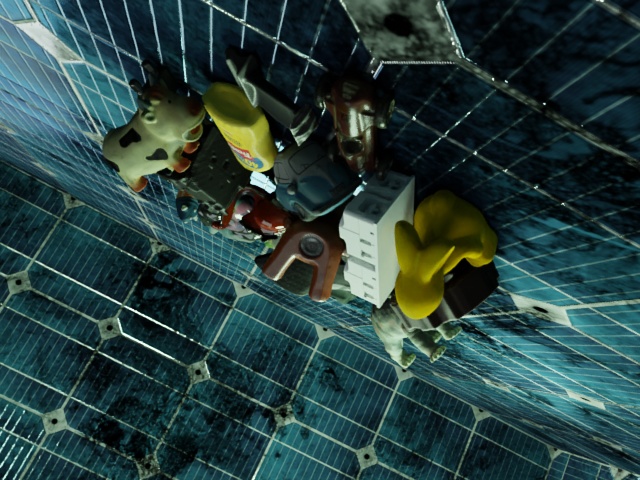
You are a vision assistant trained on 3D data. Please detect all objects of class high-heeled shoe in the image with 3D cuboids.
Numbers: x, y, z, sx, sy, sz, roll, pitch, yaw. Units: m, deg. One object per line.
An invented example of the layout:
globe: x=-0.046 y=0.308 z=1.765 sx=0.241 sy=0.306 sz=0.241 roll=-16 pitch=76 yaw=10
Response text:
high-heeled shoe: x=-0.004 y=0.048 z=0.998 sx=0.249 sy=0.086 sz=0.145 roll=20 pitch=-166 yaw=-15

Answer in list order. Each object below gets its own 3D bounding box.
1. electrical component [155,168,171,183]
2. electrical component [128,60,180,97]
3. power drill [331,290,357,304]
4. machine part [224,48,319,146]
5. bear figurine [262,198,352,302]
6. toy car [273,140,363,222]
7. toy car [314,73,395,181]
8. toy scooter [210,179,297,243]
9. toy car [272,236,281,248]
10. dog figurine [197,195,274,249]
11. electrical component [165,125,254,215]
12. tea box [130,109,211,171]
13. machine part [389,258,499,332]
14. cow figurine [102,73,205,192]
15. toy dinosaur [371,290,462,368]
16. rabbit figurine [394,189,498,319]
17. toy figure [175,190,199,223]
electrical component: x=-0.283 y=-0.152 z=1.105 sx=0.119 sy=0.075 sz=0.047 roll=17 pitch=163 yaw=48
electrical component: x=-0.243 y=-0.222 z=0.807 sx=0.021 sy=0.063 sz=0.094 roll=19 pitch=165 yaw=28
power drill: x=0.031 y=0.044 z=1.165 sx=0.232 sy=0.086 sz=0.207 roll=21 pitch=140 yaw=3
machine part: x=-0.062 y=-0.176 z=0.658 sx=0.139 sy=0.039 sz=0.084 roll=42 pitch=166 yaw=16
bear figurine: x=0.000 y=-0.006 z=0.883 sx=0.120 sy=0.131 sz=0.196 roll=25 pitch=-159 yaw=3
toy car: x=-0.018 y=-0.099 z=0.799 sx=0.162 sy=0.109 sz=0.102 roll=24 pitch=145 yaw=61
toy car: x=0.044 y=-0.127 z=0.658 sx=0.089 sy=0.053 sz=0.202 roll=20 pitch=163 yaw=12
toy scooter: x=-0.132 y=-0.055 z=1.015 sx=0.184 sy=0.135 sz=0.075 roll=34 pitch=-174 yaw=5
toy car: x=0.005 y=-0.003 z=1.029 sx=0.202 sy=0.056 sz=0.073 roll=-7 pitch=-174 yaw=23
dog figurine: x=-0.140 y=-0.043 z=1.181 sx=0.219 sy=0.108 sz=0.191 roll=19 pitch=162 yaw=12
electrical component: x=-0.171 y=-0.124 z=0.879 sx=0.058 sy=0.134 sz=0.114 roll=13 pitch=162 yaw=42
tea box: x=-0.234 y=-0.168 z=0.915 sx=0.169 sy=0.098 sz=0.068 roll=35 pitch=164 yaw=-34
machine part: x=0.202 y=0.081 z=0.869 sx=0.056 sy=0.179 sz=0.179 roll=58 pitch=161 yaw=-6
cow figurine: x=-0.241 y=-0.155 z=0.776 sx=0.195 sy=0.085 sz=0.127 roll=-17 pitch=137 yaw=33
toy dinosaur: x=0.169 y=0.157 z=1.111 sx=0.192 sy=0.131 sz=0.404 roll=51 pitch=154 yaw=7
rabbit figurine: x=0.162 y=0.027 z=0.747 sx=0.122 sy=0.173 sz=0.162 roll=25 pitch=170 yaw=25
toy figure: x=-0.234 y=-0.104 z=1.022 sx=0.058 sy=0.154 sz=0.064 roll=9 pitch=158 yaw=44
